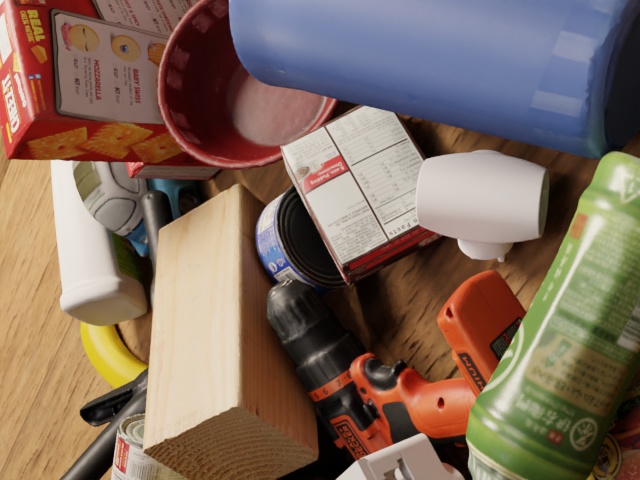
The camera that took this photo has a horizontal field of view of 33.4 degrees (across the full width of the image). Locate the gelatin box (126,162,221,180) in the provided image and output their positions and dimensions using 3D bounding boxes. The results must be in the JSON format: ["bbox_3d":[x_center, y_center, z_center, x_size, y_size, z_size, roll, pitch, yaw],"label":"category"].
[{"bbox_3d":[-0.134,-0.092,0.950,0.030,0.089,0.073,-35,65,45],"label":"gelatin box"}]

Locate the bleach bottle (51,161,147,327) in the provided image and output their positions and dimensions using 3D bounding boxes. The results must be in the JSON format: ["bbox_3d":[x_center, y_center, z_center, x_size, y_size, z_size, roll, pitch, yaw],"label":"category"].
[{"bbox_3d":[-0.233,-0.045,1.067,0.068,0.102,0.251,-16,72,6],"label":"bleach bottle"}]

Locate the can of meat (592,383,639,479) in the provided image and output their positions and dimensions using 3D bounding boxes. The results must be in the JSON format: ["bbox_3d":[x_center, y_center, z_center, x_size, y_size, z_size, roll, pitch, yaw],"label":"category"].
[{"bbox_3d":[0.196,0.120,0.582,0.102,0.057,0.084,-40,59,43],"label":"can of meat"}]

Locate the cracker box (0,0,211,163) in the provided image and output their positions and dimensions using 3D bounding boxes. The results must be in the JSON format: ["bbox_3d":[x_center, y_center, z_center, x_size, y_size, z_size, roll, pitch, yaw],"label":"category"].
[{"bbox_3d":[-0.165,-0.148,0.889,0.072,0.213,0.164,-38,62,46],"label":"cracker box"}]

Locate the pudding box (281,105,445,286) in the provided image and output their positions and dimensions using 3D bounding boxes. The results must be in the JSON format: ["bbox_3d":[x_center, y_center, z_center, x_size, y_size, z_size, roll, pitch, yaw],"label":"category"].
[{"bbox_3d":[0.034,-0.037,0.752,0.113,0.090,0.039,63,179,26],"label":"pudding box"}]

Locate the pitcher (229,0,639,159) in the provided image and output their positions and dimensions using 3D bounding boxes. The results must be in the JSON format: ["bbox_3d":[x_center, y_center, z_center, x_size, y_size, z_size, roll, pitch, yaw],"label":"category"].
[{"bbox_3d":[0.080,-0.125,0.643,0.243,0.149,0.145,21,117,30],"label":"pitcher"}]

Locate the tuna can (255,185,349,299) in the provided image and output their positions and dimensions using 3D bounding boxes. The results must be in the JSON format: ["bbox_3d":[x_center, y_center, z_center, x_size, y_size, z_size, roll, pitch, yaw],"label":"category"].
[{"bbox_3d":[-0.005,0.001,0.800,0.034,0.085,0.086,-33,66,48],"label":"tuna can"}]

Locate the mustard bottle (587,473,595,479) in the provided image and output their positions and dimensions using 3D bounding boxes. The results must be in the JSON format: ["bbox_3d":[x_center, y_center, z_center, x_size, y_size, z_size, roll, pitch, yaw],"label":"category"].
[{"bbox_3d":[0.127,0.213,0.665,0.096,0.058,0.192,52,129,47],"label":"mustard bottle"}]

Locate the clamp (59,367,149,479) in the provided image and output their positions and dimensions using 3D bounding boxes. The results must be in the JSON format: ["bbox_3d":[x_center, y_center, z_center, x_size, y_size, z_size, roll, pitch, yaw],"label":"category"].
[{"bbox_3d":[-0.150,0.141,0.938,0.210,0.036,0.164,-37,17,15],"label":"clamp"}]

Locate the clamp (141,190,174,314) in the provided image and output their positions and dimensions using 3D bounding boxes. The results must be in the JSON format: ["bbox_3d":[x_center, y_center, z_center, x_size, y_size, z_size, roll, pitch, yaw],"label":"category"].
[{"bbox_3d":[-0.118,0.051,0.907,0.039,0.120,0.171,-19,48,10],"label":"clamp"}]

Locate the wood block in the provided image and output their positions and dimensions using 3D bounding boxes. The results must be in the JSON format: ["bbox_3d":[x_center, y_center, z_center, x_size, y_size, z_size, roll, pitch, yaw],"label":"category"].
[{"bbox_3d":[-0.065,0.072,0.796,0.090,0.090,0.206,-29,41,25],"label":"wood block"}]

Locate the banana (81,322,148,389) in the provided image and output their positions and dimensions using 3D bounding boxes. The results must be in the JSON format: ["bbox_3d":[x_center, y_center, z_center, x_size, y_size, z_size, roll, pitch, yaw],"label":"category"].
[{"bbox_3d":[-0.198,0.117,1.073,0.198,0.037,0.070,42,122,41],"label":"banana"}]

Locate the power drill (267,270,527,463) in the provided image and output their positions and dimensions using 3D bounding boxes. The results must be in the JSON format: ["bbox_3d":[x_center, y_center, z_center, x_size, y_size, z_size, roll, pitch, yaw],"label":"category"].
[{"bbox_3d":[0.059,0.084,0.696,0.184,0.057,0.188,55,142,-3],"label":"power drill"}]

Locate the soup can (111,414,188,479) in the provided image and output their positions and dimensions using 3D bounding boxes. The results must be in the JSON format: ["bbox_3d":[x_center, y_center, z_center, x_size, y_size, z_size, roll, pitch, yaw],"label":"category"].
[{"bbox_3d":[-0.132,0.197,0.840,0.069,0.068,0.102,23,108,48],"label":"soup can"}]

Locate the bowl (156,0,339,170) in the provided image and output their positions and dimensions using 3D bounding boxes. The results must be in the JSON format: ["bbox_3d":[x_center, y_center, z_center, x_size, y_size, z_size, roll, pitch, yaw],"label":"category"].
[{"bbox_3d":[-0.045,-0.124,0.837,0.162,0.055,0.162,-6,73,20],"label":"bowl"}]
